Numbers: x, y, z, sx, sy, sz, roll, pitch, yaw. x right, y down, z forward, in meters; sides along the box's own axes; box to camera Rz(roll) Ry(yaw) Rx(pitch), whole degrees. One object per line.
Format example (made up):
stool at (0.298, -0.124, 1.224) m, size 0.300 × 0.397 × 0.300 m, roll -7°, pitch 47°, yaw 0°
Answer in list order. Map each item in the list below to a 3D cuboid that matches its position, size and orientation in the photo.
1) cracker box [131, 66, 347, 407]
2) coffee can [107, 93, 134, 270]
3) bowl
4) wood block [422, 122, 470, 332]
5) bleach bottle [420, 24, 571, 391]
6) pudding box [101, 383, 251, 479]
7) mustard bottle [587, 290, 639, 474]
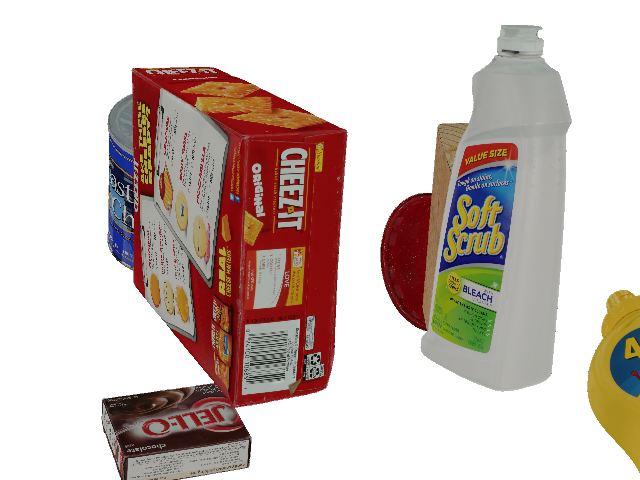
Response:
cracker box at (-0.061, -0.015, 0.690) m, size 0.072 × 0.164 × 0.214 m, roll -5°, pitch 20°, yaw -25°
coffee can at (-0.142, -0.052, 0.973) m, size 0.102 × 0.140 × 0.103 m, roll 6°, pitch 42°, yaw -5°
bowl at (0.145, 0.022, 1.205) m, size 0.161 × 0.162 × 0.055 m, roll 0°, pitch -6°, yaw -39°
wood block at (0.147, 0.005, 0.962) m, size 0.091 × 0.206 × 0.090 m, roll -2°, pitch 35°, yaw -3°
bleach bottle at (0.127, -0.026, 0.760) m, size 0.067 × 0.251 × 0.103 m, roll -9°, pitch 19°, yaw -33°
pudding box at (-0.126, 0.167, 0.927) m, size 0.113 × 0.039 × 0.090 m, roll -7°, pitch 26°, yaw -21°
mustard bottle at (0.203, 0.091, 0.591) m, size 0.096 × 0.058 × 0.191 m, roll -8°, pitch 35°, yaw -6°
